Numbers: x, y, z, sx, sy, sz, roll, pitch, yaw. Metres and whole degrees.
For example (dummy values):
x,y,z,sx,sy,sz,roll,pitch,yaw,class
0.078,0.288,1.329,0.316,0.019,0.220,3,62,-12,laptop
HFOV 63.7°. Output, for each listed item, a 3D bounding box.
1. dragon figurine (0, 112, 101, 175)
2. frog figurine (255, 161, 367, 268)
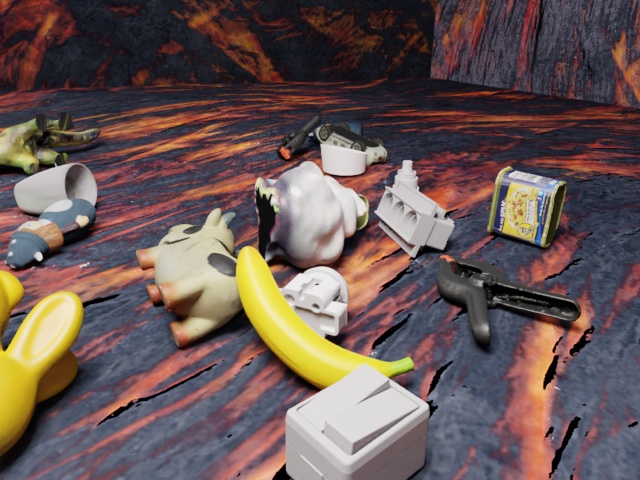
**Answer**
x,y,z,sx,sy,sz,roll,pitch,yaw,class
-0.657,-0.195,1.090,0.243,0.121,0.415,-7,13,3,dragon figurine
0.002,-0.034,0.679,0.160,0.140,0.120,-4,-24,-25,frog figurine
